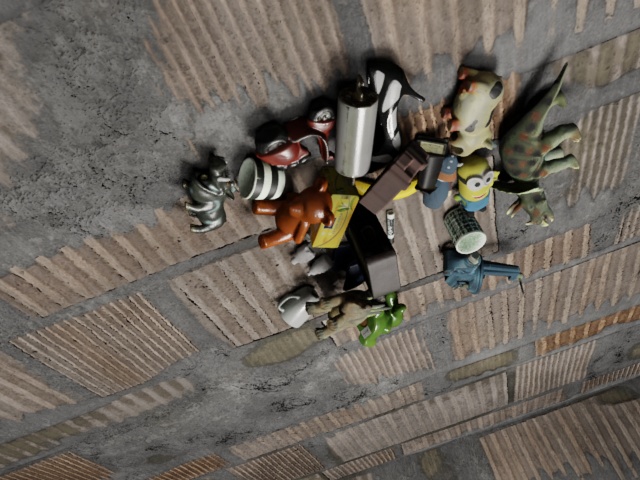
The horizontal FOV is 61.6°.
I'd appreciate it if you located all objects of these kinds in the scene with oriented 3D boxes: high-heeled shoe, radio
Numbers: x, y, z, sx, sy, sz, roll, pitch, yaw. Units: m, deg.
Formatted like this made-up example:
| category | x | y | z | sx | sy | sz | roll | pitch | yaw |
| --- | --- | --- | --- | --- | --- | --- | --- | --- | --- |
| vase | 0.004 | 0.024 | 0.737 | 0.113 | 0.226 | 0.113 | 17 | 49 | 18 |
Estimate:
| category | x | y | z | sx | sy | sz | roll | pitch | yaw |
| --- | --- | --- | --- | --- | --- | --- | --- | --- | --- |
| high-heeled shoe | 0.103 | -0.236 | 1.083 | 0.145 | 0.086 | 0.248 | 18 | 128 | -25 |
| radio | 0.112 | 0.009 | 1.245 | 0.073 | 0.230 | 0.130 | -19 | 136 | -4 |

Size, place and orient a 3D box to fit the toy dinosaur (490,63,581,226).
| category | x | y | z | sx | sy | sz | roll | pitch | yaw |
| --- | --- | --- | --- | --- | --- | --- | --- | --- | --- |
| toy dinosaur | 0.475 | -0.207 | 1.222 | 0.192 | 0.131 | 0.404 | -24 | 134 | 7 |

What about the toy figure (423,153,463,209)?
| category | x | y | z | sx | sy | sz | roll | pitch | yaw |
| --- | --- | --- | --- | --- | --- | --- | --- | --- | --- |
| toy figure | 0.284 | -0.143 | 1.265 | 0.064 | 0.058 | 0.154 | -6 | 134 | -22 |

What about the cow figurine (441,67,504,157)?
| category | x | y | z | sx | sy | sz | roll | pitch | yaw |
| --- | --- | --- | --- | --- | --- | --- | --- | --- | --- |
| cow figurine | 0.327 | -0.261 | 1.129 | 0.127 | 0.085 | 0.194 | 1 | 136 | -11 |

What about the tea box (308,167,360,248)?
| category | x | y | z | sx | sy | sz | roll | pitch | yaw |
| --- | --- | --- | --- | --- | --- | --- | --- | --- | --- |
| tea box | 0.025 | -0.072 | 1.223 | 0.068 | 0.098 | 0.169 | 2 | 138 | -21 |

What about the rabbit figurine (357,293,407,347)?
| category | x | y | z | sx | sy | sz | roll | pitch | yaw |
| --- | --- | --- | --- | --- | --- | --- | --- | --- | --- |
| rabbit figurine | 0.191 | 0.225 | 1.635 | 0.170 | 0.121 | 0.159 | -3 | 134 | -44 |

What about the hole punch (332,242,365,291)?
| category | x | y | z | sx | sy | sz | roll | pitch | yaw |
| --- | --- | --- | --- | --- | --- | --- | --- | --- | --- |
| hole punch | 0.099 | 0.065 | 1.416 | 0.116 | 0.092 | 0.142 | -10 | 136 | -15 |

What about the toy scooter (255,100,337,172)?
| category | x | y | z | sx | sy | sz | roll | pitch | yaw |
| --- | --- | --- | --- | --- | --- | --- | --- | --- | --- |
| toy scooter | -0.035 | -0.192 | 1.085 | 0.184 | 0.075 | 0.135 | -27 | 139 | 4 |

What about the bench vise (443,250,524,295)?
| category | x | y | z | sx | sy | sz | roll | pitch | yaw |
| --- | --- | --- | --- | --- | --- | --- | --- | --- | --- |
| bench vise | 0.461 | 0.082 | 1.519 | 0.241 | 0.129 | 0.223 | 6 | 146 | 0 |

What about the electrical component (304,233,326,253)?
| category | x | y | z | sx | sy | sz | roll | pitch | yaw |
| --- | --- | --- | --- | --- | --- | --- | --- | --- | --- |
| electrical component | -0.003 | -0.004 | 1.338 | 0.063 | 0.021 | 0.094 | -46 | 134 | 5 |

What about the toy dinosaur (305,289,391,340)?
| category | x | y | z | sx | sy | sz | roll | pitch | yaw |
| --- | --- | --- | --- | --- | --- | --- | --- | --- | --- |
| toy dinosaur | 0.070 | 0.186 | 1.407 | 0.199 | 0.105 | 0.471 | -14 | 173 | -16 |

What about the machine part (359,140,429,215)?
| category | x | y | z | sx | sy | sz | roll | pitch | yaw |
| --- | --- | --- | --- | --- | --- | --- | --- | --- | --- |
| machine part | 0.158 | -0.132 | 1.141 | 0.056 | 0.179 | 0.179 | 41 | 121 | -3 |

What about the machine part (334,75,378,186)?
| category | x | y | z | sx | sy | sz | roll | pitch | yaw |
| --- | --- | --- | --- | --- | --- | --- | --- | --- | --- |
| machine part | 0.068 | -0.209 | 1.051 | 0.079 | 0.079 | 0.243 | -9 | 137 | -9 |

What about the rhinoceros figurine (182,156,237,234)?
| category | x | y | z | sx | sy | sz | roll | pitch | yaw |
| --- | --- | --- | --- | --- | --- | --- | --- | --- | --- |
| rhinoceros figurine | -0.231 | -0.090 | 1.130 | 0.112 | 0.073 | 0.190 | -2 | 138 | -15 |

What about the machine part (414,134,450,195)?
| category | x | y | z | sx | sy | sz | roll | pitch | yaw |
| --- | --- | --- | --- | --- | --- | --- | --- | --- | --- |
| machine part | 0.245 | -0.169 | 1.206 | 0.084 | 0.039 | 0.138 | 6 | 124 | 10 |

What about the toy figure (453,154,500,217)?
| category | x | y | z | sx | sy | sz | roll | pitch | yaw |
| --- | --- | --- | --- | --- | --- | --- | --- | --- | --- |
| toy figure | 0.368 | -0.129 | 1.293 | 0.082 | 0.089 | 0.180 | -44 | 152 | -12 |

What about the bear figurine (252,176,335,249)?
| category | x | y | z | sx | sy | sz | roll | pitch | yaw |
| --- | --- | --- | --- | --- | --- | --- | --- | --- | --- |
| bear figurine | -0.055 | -0.057 | 1.153 | 0.132 | 0.120 | 0.196 | -8 | 173 | -23 |

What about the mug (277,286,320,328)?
| category | x | y | z | sx | sy | sz | roll | pitch | yaw |
| --- | --- | --- | --- | --- | --- | --- | --- | --- | --- |
| mug | -0.061 | 0.175 | 1.497 | 0.107 | 0.081 | 0.109 | -45 | 128 | 14 |
